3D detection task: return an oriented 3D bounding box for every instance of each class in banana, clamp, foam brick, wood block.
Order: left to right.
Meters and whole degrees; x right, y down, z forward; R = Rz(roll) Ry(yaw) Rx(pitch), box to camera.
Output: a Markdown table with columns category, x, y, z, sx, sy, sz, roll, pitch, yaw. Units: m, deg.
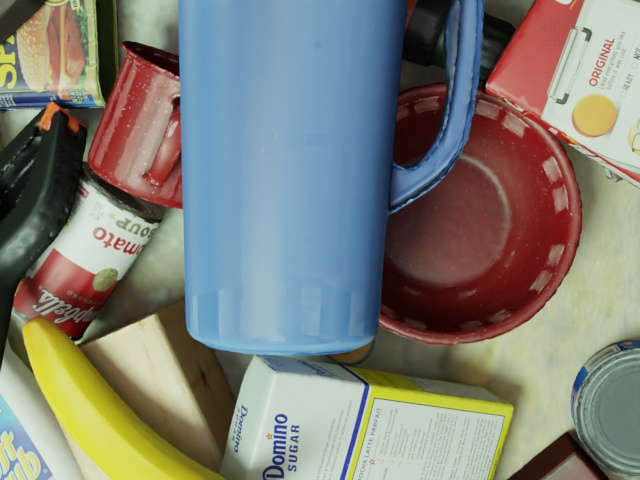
| category | x | y | z | sx | sy | sz | roll | pitch | yaw |
| --- | --- | --- | --- | --- | --- | --- | --- | --- | --- |
| clamp | -0.217 | 0.009 | 0.678 | 0.165 | 0.036 | 0.210 | 7 | 68 | 42 |
| banana | -0.103 | 0.117 | 0.621 | 0.198 | 0.037 | 0.070 | 30 | 116 | 23 |
| wood block | -0.093 | 0.152 | 0.704 | 0.090 | 0.090 | 0.206 | -24 | 91 | 8 |
| foam brick | 0.151 | 0.173 | 0.694 | 0.078 | 0.053 | 0.051 | -42 | 89 | 10 |

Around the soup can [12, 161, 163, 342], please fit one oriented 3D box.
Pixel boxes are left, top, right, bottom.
| category | x | y | z | sx | sy | sz | roll | pitch | yaw |
| --- | --- | --- | --- | --- | --- | --- | --- | --- | --- |
| soup can | -0.159 | 0.007 | 0.710 | 0.068 | 0.068 | 0.102 | 37 | 98 | 3 |

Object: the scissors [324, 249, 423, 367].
| category | x | y | z | sx | sy | sz | roll | pitch | yaw |
| --- | --- | --- | --- | --- | --- | --- | --- | --- | --- |
| scissors | -0.005 | 0.001 | 0.714 | 0.096 | 0.016 | 0.202 | -44 | 89 | 5 |

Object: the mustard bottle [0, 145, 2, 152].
| category | x | y | z | sx | sy | sz | roll | pitch | yaw |
| --- | --- | --- | --- | --- | --- | --- | --- | --- | --- |
| mustard bottle | -0.317 | -0.044 | 0.712 | 0.192 | 0.096 | 0.058 | -22 | 71 | 9 |

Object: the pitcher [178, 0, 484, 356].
| category | x | y | z | sx | sy | sz | roll | pitch | yaw |
| --- | --- | --- | --- | --- | --- | --- | --- | --- | --- |
| pitcher | -0.007 | -0.062 | 0.593 | 0.149 | 0.144 | 0.243 | 4 | 93 | 41 |

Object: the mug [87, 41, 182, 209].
| category | x | y | z | sx | sy | sz | roll | pitch | yaw |
| --- | --- | --- | --- | --- | --- | --- | --- | --- | --- |
| mug | -0.096 | -0.068 | 0.674 | 0.093 | 0.117 | 0.081 | 21 | 103 | -18 |

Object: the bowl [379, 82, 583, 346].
| category | x | y | z | sx | sy | sz | roll | pitch | yaw |
| --- | --- | --- | --- | --- | --- | --- | --- | --- | --- |
| bowl | 0.080 | -0.015 | 0.675 | 0.162 | 0.055 | 0.162 | 0 | 86 | 1 |

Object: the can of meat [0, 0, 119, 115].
| category | x | y | z | sx | sy | sz | roll | pitch | yaw |
| --- | --- | --- | --- | --- | --- | --- | --- | --- | --- |
| can of meat | -0.181 | -0.135 | 0.706 | 0.084 | 0.057 | 0.102 | -1 | 95 | 5 |

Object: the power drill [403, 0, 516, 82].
| category | x | y | z | sx | sy | sz | roll | pitch | yaw |
| --- | --- | --- | --- | --- | --- | --- | --- | --- | --- |
| power drill | 0.067 | -0.207 | 0.665 | 0.184 | 0.057 | 0.188 | 22 | 98 | 5 |

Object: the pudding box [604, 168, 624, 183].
| category | x | y | z | sx | sy | sz | roll | pitch | yaw |
| --- | --- | --- | --- | --- | --- | --- | --- | --- | --- |
| pudding box | 0.207 | -0.103 | 0.666 | 0.090 | 0.039 | 0.113 | -20 | 93 | 8 |

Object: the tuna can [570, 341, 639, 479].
| category | x | y | z | sx | sy | sz | roll | pitch | yaw |
| --- | --- | --- | --- | --- | --- | --- | --- | --- | --- |
| tuna can | 0.206 | 0.109 | 0.689 | 0.086 | 0.033 | 0.086 | 1 | 95 | 7 |

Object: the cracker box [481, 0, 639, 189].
| category | x | y | z | sx | sy | sz | roll | pitch | yaw |
| --- | --- | --- | --- | --- | --- | --- | --- | --- | --- |
| cracker box | 0.225 | -0.100 | 0.609 | 0.213 | 0.072 | 0.164 | 32 | 97 | 1 |

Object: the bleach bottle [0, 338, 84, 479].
| category | x | y | z | sx | sy | sz | roll | pitch | yaw |
| --- | --- | --- | --- | --- | --- | --- | --- | --- | --- |
| bleach bottle | -0.220 | 0.149 | 0.736 | 0.102 | 0.068 | 0.251 | -36 | 88 | 9 |

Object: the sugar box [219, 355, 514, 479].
| category | x | y | z | sx | sy | sz | roll | pitch | yaw |
| --- | --- | --- | --- | --- | --- | --- | --- | --- | --- |
| sugar box | 0.030 | 0.129 | 0.667 | 0.176 | 0.048 | 0.093 | 13 | 97 | -25 |
